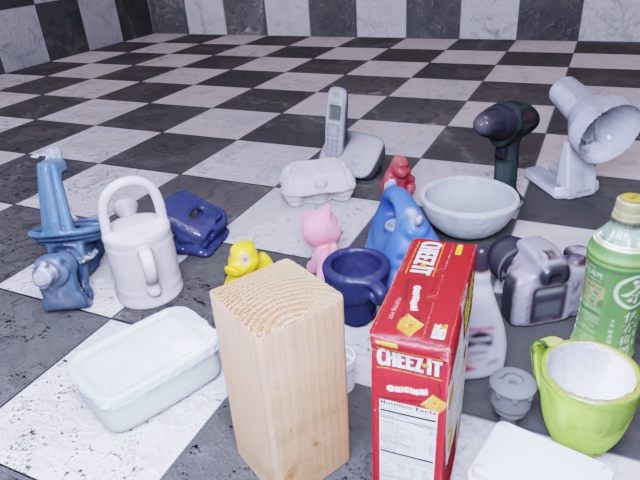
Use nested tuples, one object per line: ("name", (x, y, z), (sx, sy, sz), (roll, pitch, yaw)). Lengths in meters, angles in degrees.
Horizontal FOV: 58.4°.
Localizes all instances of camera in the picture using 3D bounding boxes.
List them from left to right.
("camera", (0.307, 0.037, 0.803), (0.143, 0.101, 0.136), (-9, 29, -9))

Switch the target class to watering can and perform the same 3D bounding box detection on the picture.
("watering can", (-0.274, -0.006, 0.851), (0.172, 0.194, 0.101), (21, 37, 37))

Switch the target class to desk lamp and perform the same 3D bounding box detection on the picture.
("desk lamp", (0.482, -0.187, 1.073), (0.118, 0.214, 0.203), (-10, 29, -10))

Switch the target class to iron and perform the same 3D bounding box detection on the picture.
("iron", (0.123, -0.023, 0.891), (0.118, 0.141, 0.258), (-7, 29, -5))

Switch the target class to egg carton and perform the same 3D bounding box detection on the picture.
("egg carton", (-0.006, -0.117, 1.152), (0.150, 0.069, 0.107), (-8, 29, -7))

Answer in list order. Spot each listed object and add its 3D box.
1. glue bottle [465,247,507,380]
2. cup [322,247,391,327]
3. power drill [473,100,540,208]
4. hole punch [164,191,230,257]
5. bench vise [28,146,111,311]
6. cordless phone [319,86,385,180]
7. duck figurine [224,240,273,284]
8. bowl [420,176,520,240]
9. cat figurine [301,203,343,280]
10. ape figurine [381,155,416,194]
("glue bottle", (0.178, 0.084, 0.657), (0.078, 0.173, 0.037), (-8, 29, -7))
("cup", (0.057, 0.074, 0.770), (0.092, 0.095, 0.117), (-16, 31, -22))
("power drill", (0.329, -0.151, 1.031), (0.075, 0.209, 0.230), (16, 35, 32))
("hole punch", (-0.219, -0.032, 1.001), (0.101, 0.091, 0.109), (4, 30, 14))
("bench vise", (-0.377, -0.018, 0.860), (0.122, 0.220, 0.206), (-15, 31, -19))
("cordless phone", (0.067, -0.229, 1.228), (0.147, 0.185, 0.094), (16, 35, 32))
("duck figurine", (-0.109, 0.040, 0.862), (0.077, 0.086, 0.105), (11, 32, 25))
("bowl", (0.255, -0.047, 0.990), (0.167, 0.075, 0.167), (-3, 29, 2))
("cat figurine", (0.008, 0.003, 0.882), (0.067, 0.118, 0.127), (-9, 29, -9))
("ape figurine", (0.153, -0.120, 1.116), (0.078, 0.092, 0.076), (-17, 31, -22))
